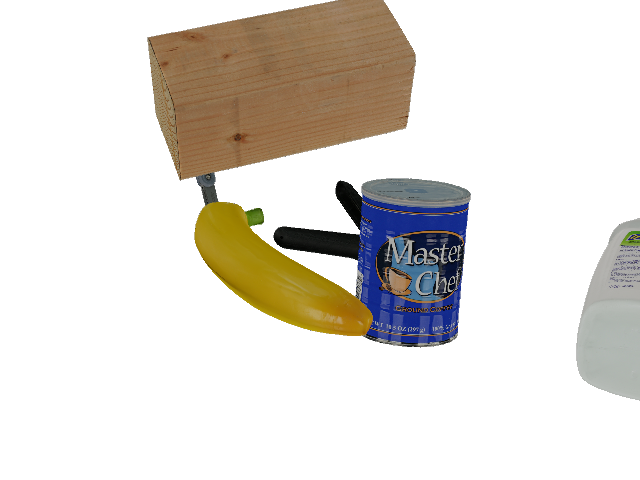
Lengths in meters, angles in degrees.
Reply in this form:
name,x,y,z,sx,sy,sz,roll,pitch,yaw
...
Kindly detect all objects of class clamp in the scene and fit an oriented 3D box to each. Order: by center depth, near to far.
name,x,y,z,sx,sy,sz,roll,pitch,yaw
clamp,0.059,0.007,1.254,0.210,0.036,0.164,32,39,23

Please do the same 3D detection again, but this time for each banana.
name,x,y,z,sx,sy,sz,roll,pitch,yaw
banana,-0.037,0.011,0.676,0.069,0.037,0.198,-8,25,-21

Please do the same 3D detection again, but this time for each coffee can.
name,x,y,z,sx,sy,sz,roll,pitch,yaw
coffee can,0.086,0.019,1.019,0.103,0.140,0.103,3,14,-1

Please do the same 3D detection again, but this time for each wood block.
name,x,y,z,sx,sy,sz,roll,pitch,yaw
wood block,-0.033,-0.133,0.911,0.206,0.090,0.091,-14,-37,-14

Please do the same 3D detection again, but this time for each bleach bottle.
name,x,y,z,sx,sy,sz,roll,pitch,yaw
bleach bottle,0.244,0.031,0.745,0.103,0.068,0.250,9,20,19

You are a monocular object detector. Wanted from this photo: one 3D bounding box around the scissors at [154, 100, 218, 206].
name,x,y,z,sx,sy,sz,roll,pitch,yaw
scissors,-0.113,-0.082,1.150,0.096,0.202,0.016,-34,13,-35
